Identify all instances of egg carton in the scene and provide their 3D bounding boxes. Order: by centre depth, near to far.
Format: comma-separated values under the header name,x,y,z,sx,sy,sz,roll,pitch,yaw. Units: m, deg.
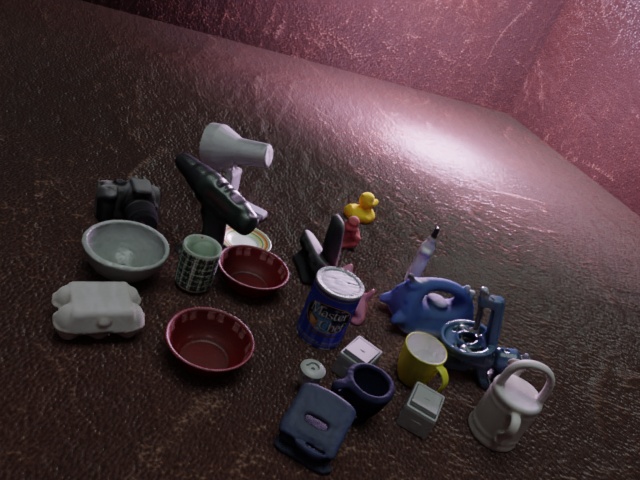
name,x,y,z,sx,sy,sz,roll,pitch,yaw
egg carton,-0.387,0.125,1.003,0.151,0.069,0.107,2,35,-31

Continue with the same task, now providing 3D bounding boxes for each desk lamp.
name,x,y,z,sx,sy,sz,roll,pitch,yaw
desk lamp,-0.213,-0.172,1.458,0.203,0.213,0.118,25,30,7

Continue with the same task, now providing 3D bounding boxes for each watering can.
name,x,y,z,sx,sy,sz,roll,pitch,yaw
watering can,0.367,0.297,1.090,0.101,0.194,0.172,13,31,-14

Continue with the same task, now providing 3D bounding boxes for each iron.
name,x,y,z,sx,sy,sz,roll,pitch,yaw
iron,0.278,0.144,1.335,0.259,0.141,0.118,8,32,-23

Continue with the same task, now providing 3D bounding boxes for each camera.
name,x,y,z,sx,sy,sz,roll,pitch,yaw
camera,-0.420,-0.077,1.281,0.144,0.101,0.136,2,35,-30

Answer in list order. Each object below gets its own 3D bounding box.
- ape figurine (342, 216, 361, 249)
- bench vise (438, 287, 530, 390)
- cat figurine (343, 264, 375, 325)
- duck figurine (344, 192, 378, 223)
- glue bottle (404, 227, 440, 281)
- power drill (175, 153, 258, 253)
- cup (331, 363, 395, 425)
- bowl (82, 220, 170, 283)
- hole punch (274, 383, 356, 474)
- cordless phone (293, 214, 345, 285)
name,x,y,z,sx,sy,sz,roll,pitch,yaw
ape figurine,0.076,-0.023,1.527,0.077,0.092,0.076,29,30,13
bench vise,0.353,0.200,1.213,0.208,0.220,0.121,12,31,-16
cat figurine,0.059,0.111,1.270,0.128,0.118,0.067,21,29,0
duck figurine,0.126,-0.102,1.696,0.105,0.086,0.077,2,35,-30
glue bottle,0.265,0.040,1.465,0.037,0.173,0.078,25,30,6
power drill,-0.245,-0.052,1.245,0.229,0.208,0.076,32,31,17
cup,0.064,0.282,1.016,0.118,0.095,0.091,5,33,-26
bowl,-0.390,0.034,1.144,0.167,0.075,0.167,16,30,-9
hole punch,-0.006,0.306,0.935,0.108,0.091,0.101,27,30,9
cordless phone,0.012,0.005,1.345,0.094,0.185,0.147,4,34,-28
